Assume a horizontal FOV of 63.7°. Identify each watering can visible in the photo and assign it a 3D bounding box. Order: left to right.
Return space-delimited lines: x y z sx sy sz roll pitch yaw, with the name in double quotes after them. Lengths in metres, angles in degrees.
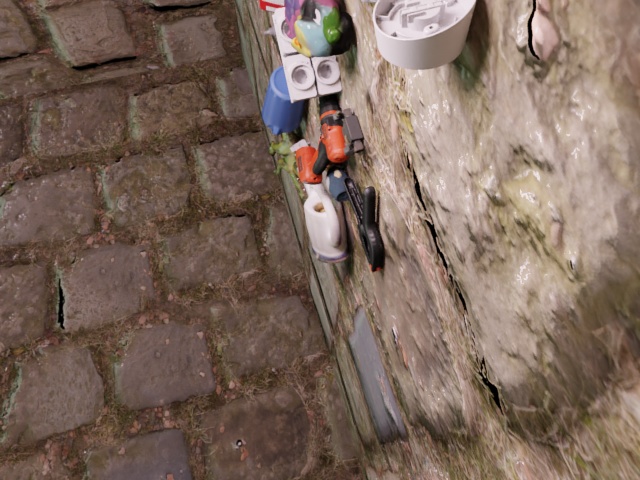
0.004 -0.073 1.448 0.354 0.104 0.220 -120 17 -60 "watering can"

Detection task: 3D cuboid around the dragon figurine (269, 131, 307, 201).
-0.085 -0.310 1.842 0.246 0.123 0.401 41 150 47 "dragon figurine"
